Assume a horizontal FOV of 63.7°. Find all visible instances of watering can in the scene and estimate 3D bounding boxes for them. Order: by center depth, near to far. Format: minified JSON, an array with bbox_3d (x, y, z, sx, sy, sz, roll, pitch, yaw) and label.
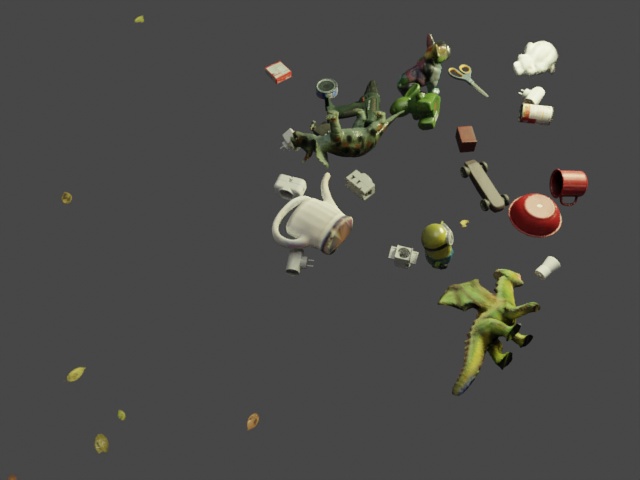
[{"bbox_3d":[0.005,-0.081,1.608,0.226,0.101,0.354,28,52,19],"label":"watering can"}]

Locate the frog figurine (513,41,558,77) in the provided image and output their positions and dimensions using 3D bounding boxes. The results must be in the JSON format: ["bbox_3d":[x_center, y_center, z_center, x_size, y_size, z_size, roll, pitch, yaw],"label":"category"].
[{"bbox_3d":[0.807,-0.685,1.950,0.160,0.121,0.139,-7,75,-14],"label":"frog figurine"}]

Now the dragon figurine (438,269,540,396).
[{"bbox_3d":[0.428,0.214,1.395,0.414,0.119,0.246,-33,43,-19],"label":"dragon figurine"}]
